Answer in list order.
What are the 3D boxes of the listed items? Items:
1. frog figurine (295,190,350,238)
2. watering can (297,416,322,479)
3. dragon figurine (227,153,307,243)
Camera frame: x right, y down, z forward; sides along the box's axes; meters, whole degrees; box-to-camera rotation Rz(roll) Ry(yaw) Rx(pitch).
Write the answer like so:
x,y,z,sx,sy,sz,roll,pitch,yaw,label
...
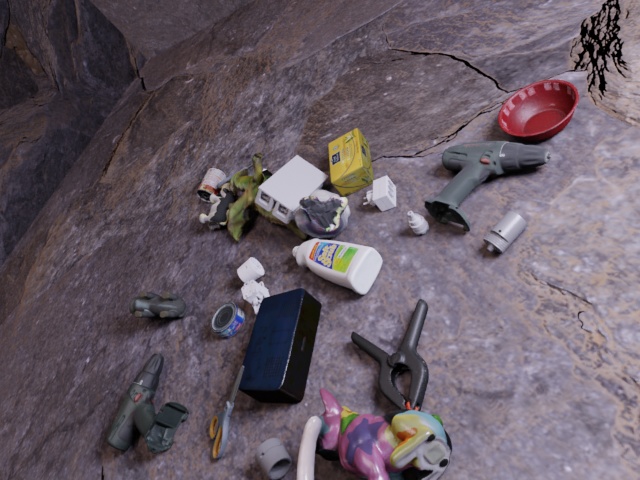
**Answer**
x,y,z,sx,sy,sz,roll,pitch,yaw,label
0.004,-0.064,1.281,0.138,0.122,0.159,-21,3,-5,frog figurine
-0.040,0.467,0.765,0.103,0.347,0.226,24,2,-37,watering can
-0.175,-0.088,1.472,0.121,0.419,0.239,20,-56,-39,dragon figurine
